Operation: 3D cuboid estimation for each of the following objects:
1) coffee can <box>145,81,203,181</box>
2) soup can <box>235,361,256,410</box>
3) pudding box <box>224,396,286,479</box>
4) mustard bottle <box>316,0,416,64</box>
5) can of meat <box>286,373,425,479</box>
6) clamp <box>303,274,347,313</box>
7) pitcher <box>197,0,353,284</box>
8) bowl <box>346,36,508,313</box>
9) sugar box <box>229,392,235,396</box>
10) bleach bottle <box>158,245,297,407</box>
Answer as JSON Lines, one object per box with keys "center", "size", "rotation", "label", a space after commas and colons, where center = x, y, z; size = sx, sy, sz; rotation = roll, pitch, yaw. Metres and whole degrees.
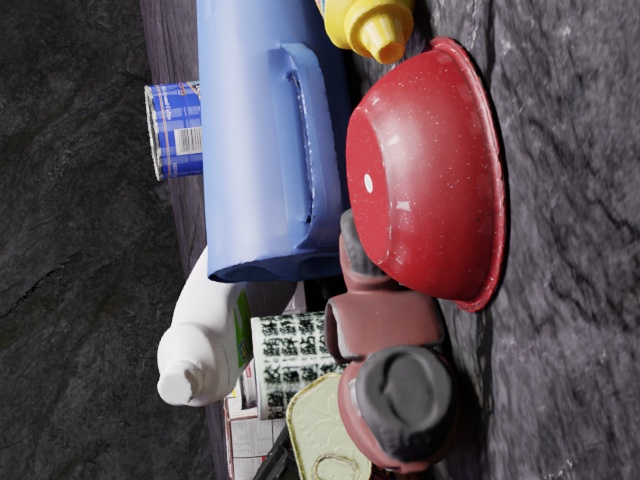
{"center": [-0.112, -0.123, 1.151], "size": [0.103, 0.140, 0.103], "rotation": [172, 90, -79], "label": "coffee can"}
{"center": [-0.031, 0.123, 1.019], "size": [0.068, 0.102, 0.068], "rotation": [172, 90, -79], "label": "soup can"}
{"center": [-0.039, 0.199, 1.086], "size": [0.039, 0.113, 0.090], "rotation": [-110, 17, -58], "label": "pudding box"}
{"center": [0.019, -0.178, 0.678], "size": [0.096, 0.058, 0.192], "rotation": [96, 162, -48], "label": "mustard bottle"}
{"center": [0.029, 0.159, 0.772], "size": [0.083, 0.057, 0.102], "rotation": [38, -156, -41], "label": "can of meat"}
{"center": [-0.006, 0.001, 0.981], "size": [0.120, 0.039, 0.171], "rotation": [112, 152, -58], "label": "clamp"}
{"center": [-0.029, -0.091, 0.825], "size": [0.144, 0.149, 0.243], "rotation": [9, -109, -59], "label": "pitcher"}
{"center": [0.053, -0.034, 0.619], "size": [0.162, 0.055, 0.162], "rotation": [172, 90, -78], "label": "bowl"}
{"center": [-0.050, 0.148, 1.156], "size": [0.176, 0.093, 0.048], "rotation": [109, 150, -67], "label": "sugar box"}
{"center": [-0.081, 0.057, 0.893], "size": [0.250, 0.068, 0.102], "rotation": [-59, -41, -66], "label": "bleach bottle"}
